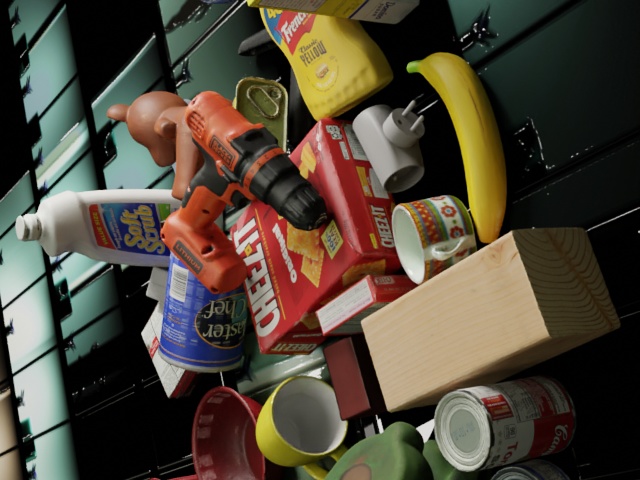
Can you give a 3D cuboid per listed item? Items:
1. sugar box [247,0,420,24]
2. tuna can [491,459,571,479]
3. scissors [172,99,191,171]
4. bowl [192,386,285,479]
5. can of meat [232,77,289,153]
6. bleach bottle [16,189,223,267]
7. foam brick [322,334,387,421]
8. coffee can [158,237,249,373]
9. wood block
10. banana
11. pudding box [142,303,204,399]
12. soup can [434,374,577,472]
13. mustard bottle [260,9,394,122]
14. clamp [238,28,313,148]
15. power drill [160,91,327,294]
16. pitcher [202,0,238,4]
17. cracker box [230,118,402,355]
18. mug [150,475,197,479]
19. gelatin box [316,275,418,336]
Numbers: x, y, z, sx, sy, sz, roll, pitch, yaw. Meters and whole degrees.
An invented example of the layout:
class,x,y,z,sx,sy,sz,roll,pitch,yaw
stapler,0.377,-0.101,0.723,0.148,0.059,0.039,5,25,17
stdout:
class,x,y,z,sx,sy,sz,roll,pitch,yaw
sugar box,0.005,-0.257,0.998,0.048,0.175,0.093,-35,63,46
tuna can,0.181,0.232,0.910,0.086,0.033,0.086,4,95,54
scissors,-0.190,-0.085,1.406,0.096,0.016,0.202,13,101,51
bowl,-0.088,0.250,1.257,0.162,0.055,0.162,5,96,53
can of meat,-0.073,-0.111,1.155,0.084,0.057,0.102,128,146,-62
bleach bottle,-0.239,-0.009,1.280,0.068,0.250,0.102,9,99,53
foam brick,0.046,0.136,1.073,0.051,0.052,0.078,-35,65,48
coffee can,-0.134,0.074,1.269,0.103,0.102,0.140,27,114,50
wood block,0.138,0.071,0.911,0.206,0.090,0.091,-36,64,48
banana,0.133,-0.096,0.956,0.070,0.037,0.198,117,139,-61
pudding box,-0.187,0.137,1.400,0.113,0.039,0.090,60,134,29
soup can,0.154,0.151,0.885,0.069,0.102,0.068,5,97,53
mustard bottle,-0.009,-0.221,1.066,0.096,0.058,0.191,-28,90,44
clamp,-0.025,-0.229,1.158,0.165,0.036,0.210,55,136,35
power drill,-0.084,-0.032,1.083,0.184,0.057,0.188,46,134,20
pitcher,-0.074,-0.358,1.147,0.243,0.149,0.145,6,53,50
cracker box,-0.007,0.001,1.108,0.214,0.072,0.164,-46,50,44
mug,-0.162,0.346,1.342,0.117,0.081,0.093,31,117,48
gelatin box,0.051,0.063,1.038,0.089,0.073,0.030,-39,61,44
